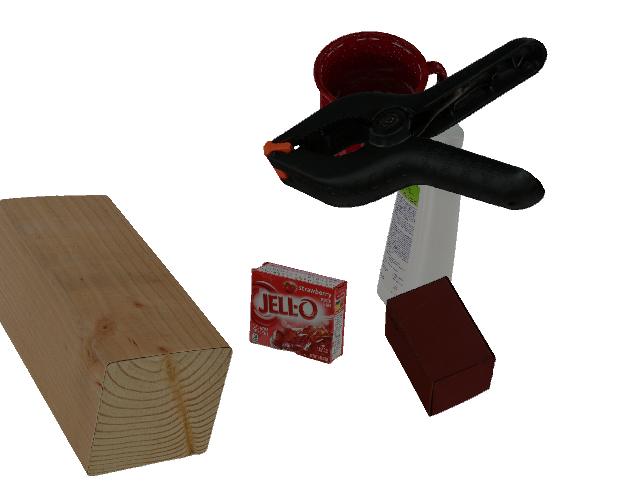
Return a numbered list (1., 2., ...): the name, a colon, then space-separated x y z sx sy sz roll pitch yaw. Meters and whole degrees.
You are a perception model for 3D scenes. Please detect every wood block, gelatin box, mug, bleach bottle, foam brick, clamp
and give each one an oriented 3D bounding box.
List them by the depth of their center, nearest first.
1. clamp: 0.050 -0.050 0.601 0.172 0.120 0.039 -17 -50 18
2. wood block: -0.155 0.056 0.748 0.090 0.091 0.206 -4 32 -35
3. foam brick: 0.086 0.076 0.777 0.051 0.078 0.053 -20 -33 -12
4. mug: 0.052 -0.117 0.892 0.117 0.093 0.081 -19 -34 -13
5. gelatin box: -0.022 0.065 0.974 0.089 0.073 0.030 13 20 26
6. bleach bottle: 0.124 -0.038 1.220 0.068 0.251 0.103 0 22 -23
